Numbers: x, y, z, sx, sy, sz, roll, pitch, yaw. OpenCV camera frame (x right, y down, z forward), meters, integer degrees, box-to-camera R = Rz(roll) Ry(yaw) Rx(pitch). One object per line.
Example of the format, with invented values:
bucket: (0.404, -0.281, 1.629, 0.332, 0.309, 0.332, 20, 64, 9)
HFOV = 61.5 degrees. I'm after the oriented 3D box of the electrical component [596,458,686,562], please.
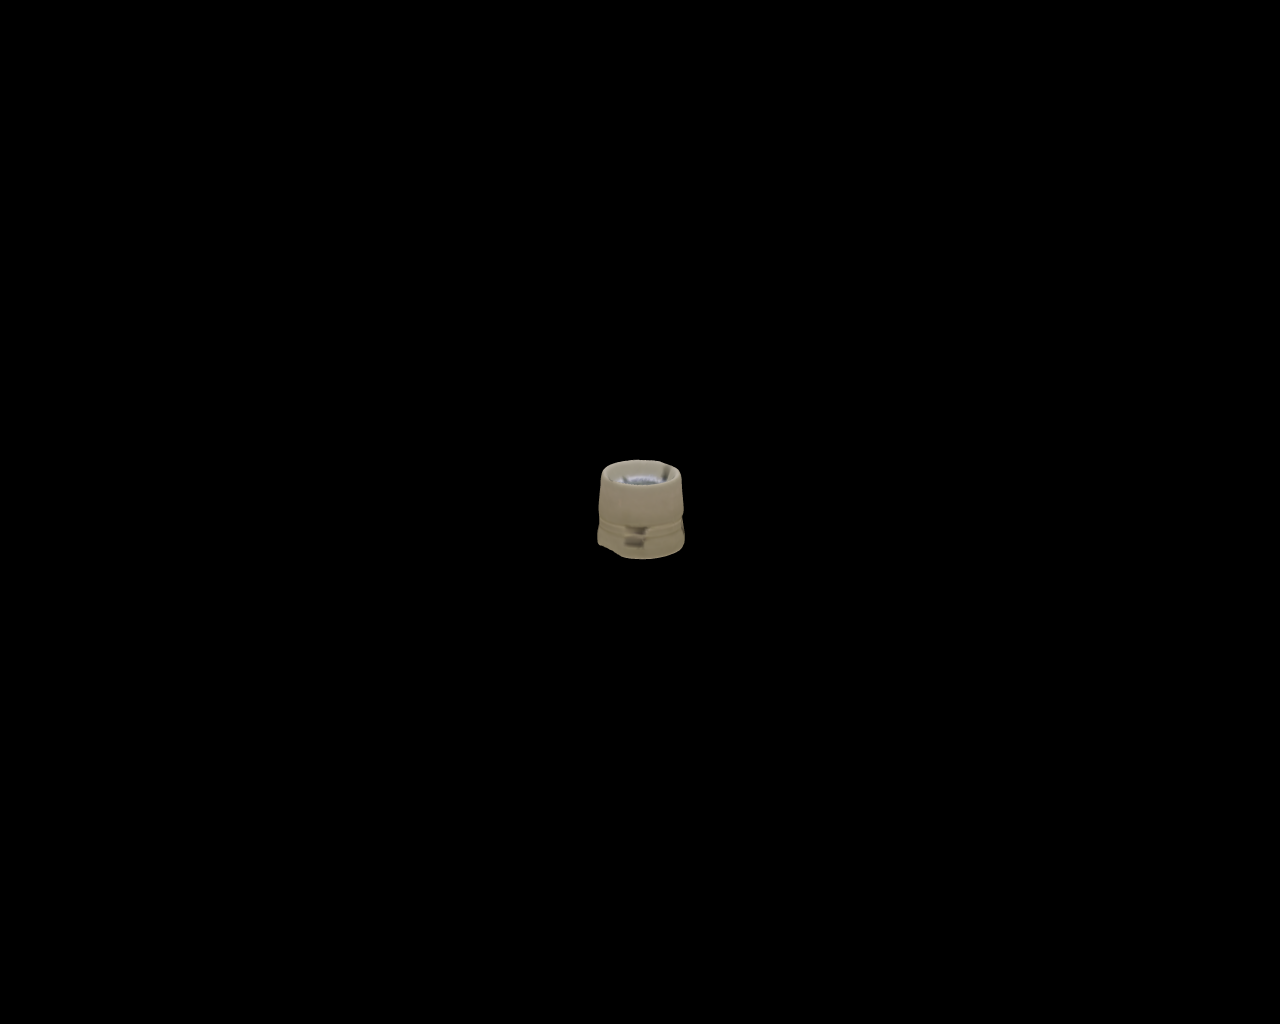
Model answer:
electrical component: (0.001, -0.003, 0.650, 0.055, 0.047, 0.055, 0, 22, 0)
